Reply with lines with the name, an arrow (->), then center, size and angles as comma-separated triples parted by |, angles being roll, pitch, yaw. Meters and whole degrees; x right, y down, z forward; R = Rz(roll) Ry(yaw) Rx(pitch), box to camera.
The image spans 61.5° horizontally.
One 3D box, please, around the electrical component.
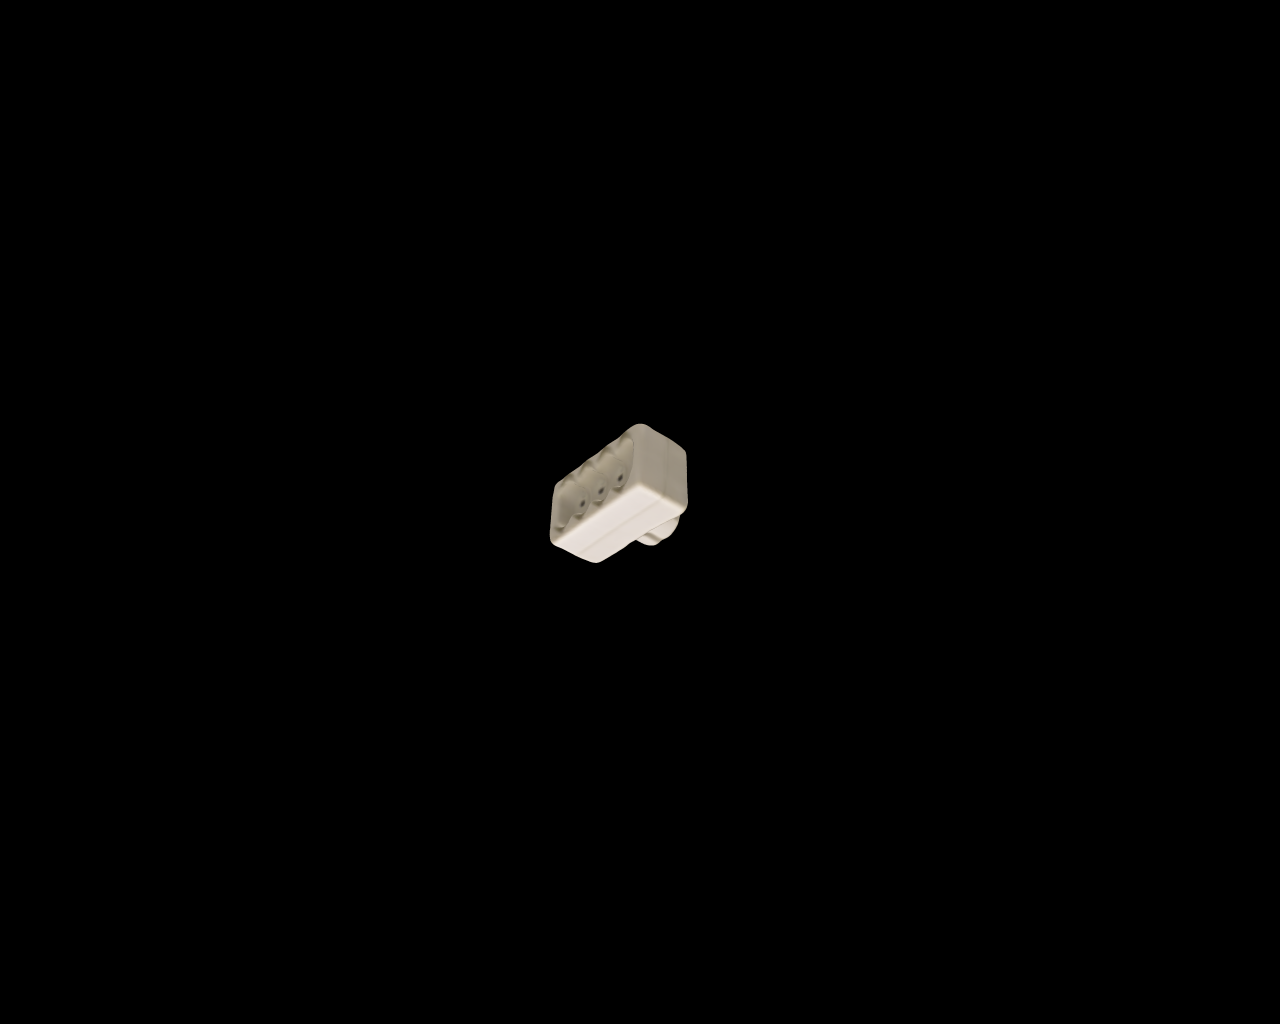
electrical component -> 0.001, -0.003, 0.650 | 0.075, 0.047, 0.083 | 27, -44, -33
